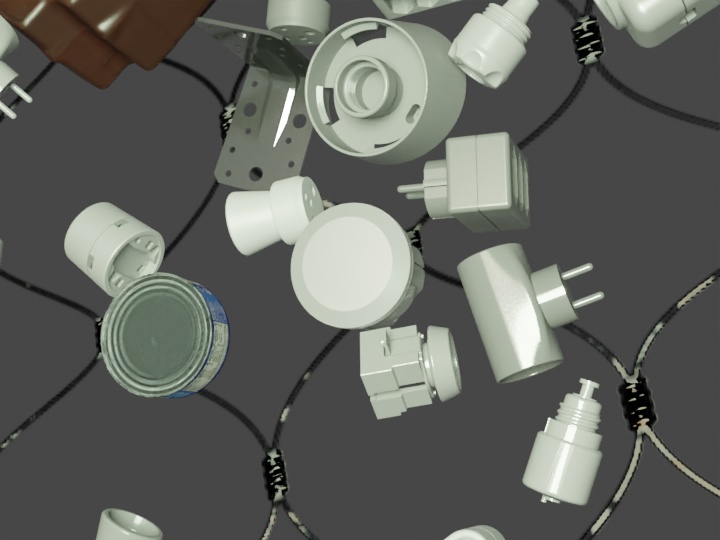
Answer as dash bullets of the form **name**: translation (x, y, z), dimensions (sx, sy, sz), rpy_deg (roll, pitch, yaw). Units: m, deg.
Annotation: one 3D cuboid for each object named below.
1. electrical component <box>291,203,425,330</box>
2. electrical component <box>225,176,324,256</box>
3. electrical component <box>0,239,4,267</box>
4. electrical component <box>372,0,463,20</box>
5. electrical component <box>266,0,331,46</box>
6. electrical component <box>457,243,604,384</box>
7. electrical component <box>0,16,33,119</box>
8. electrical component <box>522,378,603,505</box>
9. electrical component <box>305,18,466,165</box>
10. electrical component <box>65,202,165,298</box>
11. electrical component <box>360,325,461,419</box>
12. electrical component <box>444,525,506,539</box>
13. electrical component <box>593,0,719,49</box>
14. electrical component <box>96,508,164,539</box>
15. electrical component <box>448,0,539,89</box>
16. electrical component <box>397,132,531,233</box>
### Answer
- **electrical component**: translation (0.000, 0.000, 0.698), dimensions (0.080, 0.051, 0.080), rpy_deg (-3, 80, 19)
- **electrical component**: translation (-0.057, -0.037, 0.727), dimensions (0.055, 0.045, 0.045), rpy_deg (-13, 77, 17)
- **electrical component**: translation (-0.314, -0.015, 0.784), dimensions (0.108, 0.108, 0.060), rpy_deg (7, 77, 20)
- **electrical component**: translation (0.037, -0.219, 0.724), dimensions (0.066, 0.047, 0.076), rpy_deg (-11, 77, 17)
- **electrical component**: translation (-0.041, -0.189, 0.748), dimensions (0.045, 0.045, 0.055), rpy_deg (2, 82, 20)
- **electrical component**: translation (0.109, 0.020, 0.659), dimensions (0.079, 0.044, 0.077), rpy_deg (-22, 74, 15)
- **electrical component**: translation (-0.289, -0.149, 0.824), dimensions (0.079, 0.044, 0.077), rpy_deg (41, 63, -12)
- **electrical component**: translation (0.125, 0.103, 0.641), dimensions (0.040, 0.040, 0.078), rpy_deg (17, 87, 21)
- **electrical component**: translation (0.015, -0.120, 0.719), dimensions (0.099, 0.064, 0.099), rpy_deg (1, 93, 27)
- **electrical component**: translation (-0.175, -0.015, 0.761), dimensions (0.047, 0.055, 0.055), rpy_deg (34, 93, 25)
- **electrical component**: translation (0.032, 0.061, 0.674), dimensions (0.055, 0.066, 0.048), rpy_deg (-11, 42, 9)
- **electrical component**: translation (0.079, 0.200, 0.631), dimensions (0.054, 0.059, 0.095), rpy_deg (-39, 71, 9)
- **electrical component**: translation (0.171, -0.189, 0.668), dimensions (0.059, 0.054, 0.095), rpy_deg (-34, 72, 11)
- **electrical component**: translation (-0.164, 0.195, 0.725), dimensions (0.045, 0.045, 0.055), rpy_deg (25, 90, 21)
- **electrical component**: translation (0.090, -0.152, 0.696), dimensions (0.043, 0.043, 0.062), rpy_deg (38, 93, 21)
- **electrical component**: translation (0.063, -0.052, 0.676), dimensions (0.077, 0.066, 0.047), rpy_deg (-4, 79, 19)
